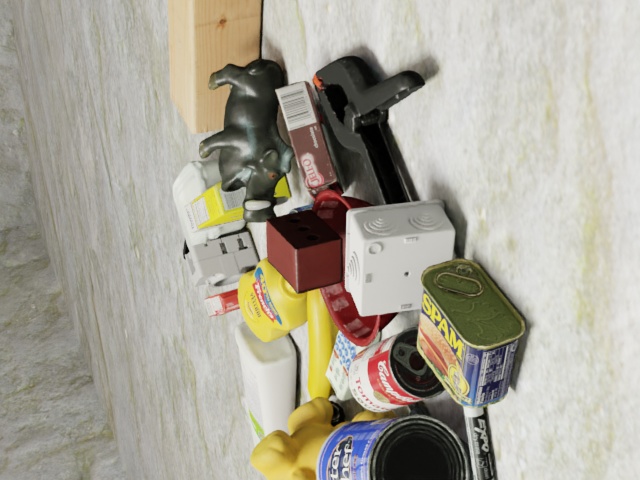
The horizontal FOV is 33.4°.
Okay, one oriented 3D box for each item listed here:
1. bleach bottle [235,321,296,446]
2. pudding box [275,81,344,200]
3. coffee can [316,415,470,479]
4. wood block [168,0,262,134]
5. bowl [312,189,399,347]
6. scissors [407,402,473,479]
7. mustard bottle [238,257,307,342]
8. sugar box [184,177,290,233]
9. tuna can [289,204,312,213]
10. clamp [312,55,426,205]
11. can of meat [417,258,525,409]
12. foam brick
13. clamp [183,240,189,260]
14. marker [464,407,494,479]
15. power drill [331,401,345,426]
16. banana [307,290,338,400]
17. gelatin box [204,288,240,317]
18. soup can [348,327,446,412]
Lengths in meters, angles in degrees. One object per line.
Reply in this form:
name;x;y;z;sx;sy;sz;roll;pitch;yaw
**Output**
bleach bottle;-0.072;0.232;1.505;0.103;0.068;0.251;-125;26;-46
pudding box;-0.009;-0.101;1.114;0.090;0.039;0.113;52;-157;-81
coffee can;0.067;0.224;1.033;0.140;0.102;0.103;-31;75;67
wood block;-0.128;-0.243;1.294;0.206;0.090;0.090;96;151;-43
bowl;0.046;0.023;1.070;0.162;0.055;0.162;166;90;-70
scissors;0.109;0.179;1.066;0.202;0.016;0.096;68;156;20
mustard bottle;-0.051;0.069;1.346;0.096;0.058;0.192;70;158;7
sugar box;-0.109;-0.048;1.372;0.176;0.093;0.048;152;103;-70
tuna can;-0.008;0.002;1.226;0.086;0.033;0.086;166;90;-69
clamp;0.046;-0.122;1.001;0.210;0.036;0.165;-122;27;-45
can of meat;0.125;0.081;0.907;0.102;0.057;0.084;-124;25;-43
foam brick;-0.016;0.010;1.066;0.078;0.052;0.051;-137;39;-54
clamp;-0.198;-0.023;1.694;0.120;0.039;0.171;22;117;59
marker;0.143;0.175;0.972;0.020;0.020;0.121;-162;60;-66
power drill;0.018;0.304;1.328;0.185;0.057;0.188;115;139;-62
banana;-0.001;0.135;1.289;0.070;0.037;0.198;-127;30;-43
gelatin box;-0.116;0.084;1.501;0.089;0.073;0.030;-21;85;68
soup can;0.076;0.127;1.032;0.102;0.068;0.068;-37;69;62
